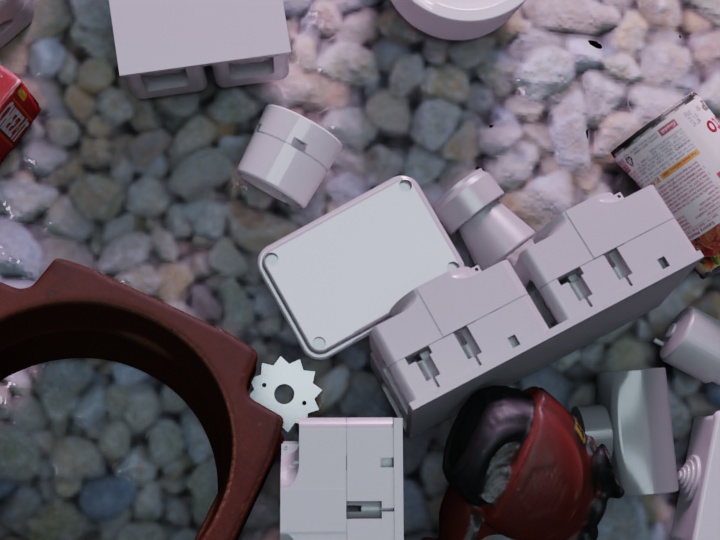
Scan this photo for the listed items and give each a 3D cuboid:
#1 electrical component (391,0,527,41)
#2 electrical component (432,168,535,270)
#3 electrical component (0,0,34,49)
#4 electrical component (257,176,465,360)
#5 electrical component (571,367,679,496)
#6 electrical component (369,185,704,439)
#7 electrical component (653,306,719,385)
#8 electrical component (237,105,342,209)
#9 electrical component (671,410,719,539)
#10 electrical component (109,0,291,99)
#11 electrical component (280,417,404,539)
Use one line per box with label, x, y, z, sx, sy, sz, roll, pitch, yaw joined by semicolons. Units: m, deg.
electrical component;0.065;-0.204;0.707;0.108;0.060;0.108;0;82;-3
electrical component;0.079;-0.031;0.692;0.045;0.045;0.055;-37;85;-8
electrical component;-0.261;-0.191;0.687;0.054;0.059;0.095;-43;87;-8
electrical component;0.000;0.000;0.677;0.113;0.057;0.078;-29;85;-7
electrical component;0.157;0.103;0.678;0.079;0.044;0.077;-4;83;-4
electrical component;0.098;0.025;0.650;0.186;0.105;0.060;-27;74;-7
electrical component;0.231;0.055;0.692;0.078;0.040;0.040;28;81;0
electrical component;-0.046;-0.071;0.686;0.055;0.055;0.047;28;85;1
electrical component;0.250;0.141;0.676;0.100;0.048;0.099;14;81;-1
electrical component;-0.111;-0.213;0.698;0.105;0.060;0.186;-9;83;-5
electrical component;-0.011;0.172;0.570;0.060;0.105;0.186;0;82;-3
